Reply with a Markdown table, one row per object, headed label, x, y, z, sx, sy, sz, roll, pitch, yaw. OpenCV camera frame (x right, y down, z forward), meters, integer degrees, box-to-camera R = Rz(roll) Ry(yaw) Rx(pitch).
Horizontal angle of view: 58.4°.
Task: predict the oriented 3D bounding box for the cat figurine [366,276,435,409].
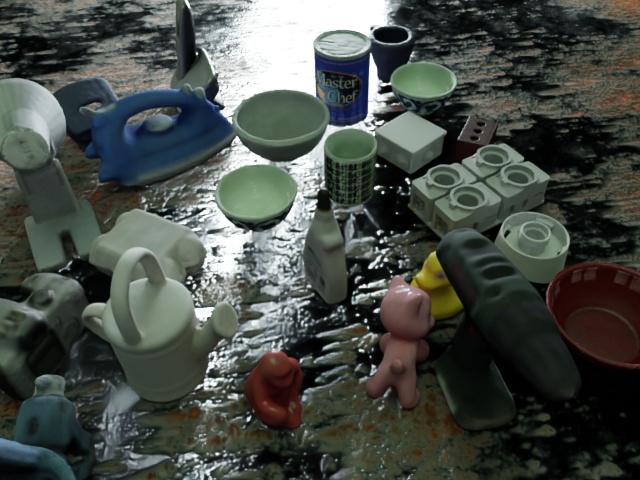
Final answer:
| label | x | y | z | sx | sy | sz | roll | pitch | yaw |
| --- | --- | --- | --- | --- | --- | --- | --- | --- | --- |
| cat figurine | 0.097 | 0.109 | 0.664 | 0.067 | 0.118 | 0.128 | 10 | 47 | 11 |

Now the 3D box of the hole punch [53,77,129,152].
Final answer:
| label | x | y | z | sx | sy | sz | roll | pitch | yaw |
| --- | --- | --- | --- | --- | --- | --- | --- | --- | --- |
| hole punch | -0.404 | -0.226 | 1.022 | 0.109 | 0.091 | 0.100 | -31 | 53 | -26 |

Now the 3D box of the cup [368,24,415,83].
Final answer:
| label | x | y | z | sx | sy | sz | roll | pitch | yaw |
| --- | --- | --- | --- | --- | --- | --- | --- | --- | --- |
| cup | 0.133 | -0.372 | 1.146 | 0.092 | 0.095 | 0.117 | -23 | 50 | -20 |

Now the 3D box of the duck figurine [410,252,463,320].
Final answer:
| label | x | y | z | sx | sy | sz | roll | pitch | yaw |
| --- | --- | --- | --- | --- | --- | --- | --- | --- | --- |
| duck figurine | 0.160 | 0.047 | 0.744 | 0.105 | 0.086 | 0.077 | -27 | 51 | -23 |

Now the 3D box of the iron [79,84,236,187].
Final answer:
| label | x | y | z | sx | sy | sz | roll | pitch | yaw |
| --- | --- | --- | --- | --- | --- | --- | --- | --- | --- |
| iron | -0.262 | -0.193 | 0.951 | 0.259 | 0.141 | 0.118 | -25 | 50 | -21 |

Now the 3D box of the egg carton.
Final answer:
| label | x | y | z | sx | sy | sz | roll | pitch | yaw |
| --- | --- | --- | --- | --- | --- | --- | --- | --- | --- |
| egg carton | -0.236 | 0.019 | 0.794 | 0.150 | 0.069 | 0.107 | 18 | 49 | 18 |

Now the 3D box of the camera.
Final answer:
| label | x | y | z | sx | sy | sz | roll | pitch | yaw |
| --- | --- | --- | --- | --- | --- | --- | --- | --- | --- |
| camera | -0.379 | 0.099 | 0.698 | 0.136 | 0.101 | 0.143 | 12 | 47 | 13 |

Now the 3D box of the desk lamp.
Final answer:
| label | x | y | z | sx | sy | sz | roll | pitch | yaw |
| --- | --- | --- | --- | --- | --- | --- | --- | --- | --- |
| desk lamp | -0.396 | -0.099 | 0.812 | 0.118 | 0.214 | 0.202 | -23 | 49 | -19 |

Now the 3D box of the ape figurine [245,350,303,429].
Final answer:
| label | x | y | z | sx | sy | sz | roll | pitch | yaw |
| --- | --- | --- | --- | --- | --- | --- | --- | --- | --- |
| ape figurine | -0.049 | 0.158 | 0.638 | 0.076 | 0.092 | 0.078 | 25 | 51 | 24 |

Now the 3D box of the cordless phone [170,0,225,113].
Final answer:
| label | x | y | z | sx | sy | sz | roll | pitch | yaw |
| --- | --- | --- | --- | --- | --- | --- | --- | --- | --- |
| cordless phone | -0.240 | -0.335 | 1.057 | 0.094 | 0.185 | 0.147 | -18 | 48 | -15 |

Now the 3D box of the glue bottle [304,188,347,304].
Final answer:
| label | x | y | z | sx | sy | sz | roll | pitch | yaw |
| --- | --- | --- | --- | --- | --- | --- | --- | --- | --- |
| glue bottle | 0.007 | 0.003 | 0.731 | 0.037 | 0.173 | 0.078 | -22 | 49 | -18 |

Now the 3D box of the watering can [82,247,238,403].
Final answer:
| label | x | y | z | sx | sy | sz | roll | pitch | yaw |
| --- | --- | --- | --- | --- | --- | --- | --- | --- | --- |
| watering can | -0.180 | 0.088 | 0.639 | 0.173 | 0.194 | 0.100 | -10 | 46 | -8 |

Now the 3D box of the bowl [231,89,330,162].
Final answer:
| label | x | y | z | sx | sy | sz | roll | pitch | yaw |
| --- | --- | --- | --- | --- | --- | --- | --- | --- | --- |
| bowl | -0.065 | -0.186 | 0.984 | 0.167 | 0.075 | 0.167 | -1 | 46 | 1 |

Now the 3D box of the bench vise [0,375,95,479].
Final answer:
| label | x | y | z | sx | sy | sz | roll | pitch | yaw |
| --- | --- | --- | --- | --- | --- | --- | --- | --- | --- |
| bench vise | -0.284 | 0.206 | 0.509 | 0.122 | 0.220 | 0.207 | -18 | 48 | -15 |

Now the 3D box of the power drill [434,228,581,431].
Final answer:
| label | x | y | z | sx | sy | sz | roll | pitch | yaw |
| --- | --- | --- | --- | --- | --- | --- | --- | --- | --- |
| power drill | 0.179 | 0.108 | 0.599 | 0.075 | 0.209 | 0.229 | -11 | 46 | -8 |
